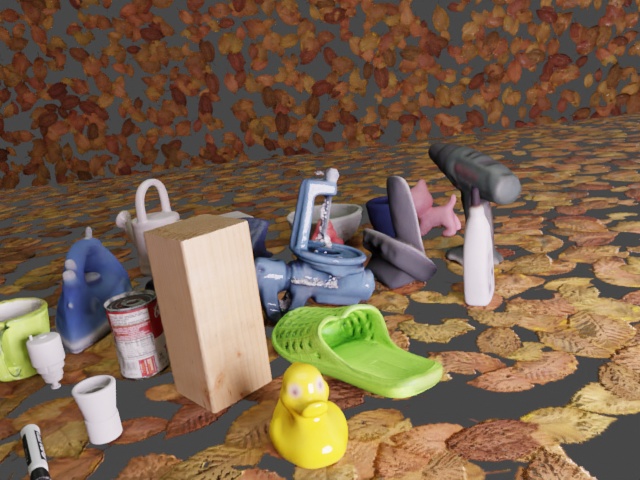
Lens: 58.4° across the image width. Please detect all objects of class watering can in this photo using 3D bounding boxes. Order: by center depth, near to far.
[{"bbox_3d":[-0.347,-0.029,1.191,0.172,0.194,0.101,-6,16,4],"label":"watering can"}]

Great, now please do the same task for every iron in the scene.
[{"bbox_3d":[-0.391,0.071,0.953,0.119,0.141,0.258,-10,16,-9],"label":"iron"}]

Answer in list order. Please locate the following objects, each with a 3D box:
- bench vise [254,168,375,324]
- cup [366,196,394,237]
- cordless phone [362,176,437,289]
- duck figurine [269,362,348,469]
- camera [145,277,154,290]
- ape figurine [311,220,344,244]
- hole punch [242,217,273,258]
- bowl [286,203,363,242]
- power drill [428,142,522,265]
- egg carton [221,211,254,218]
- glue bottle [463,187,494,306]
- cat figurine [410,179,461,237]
[{"bbox_3d":[-0.021,0.011,0.858,0.208,0.220,0.121,-16,18,-29],"label":"bench vise"},{"bbox_3d":[0.152,-0.037,1.183,0.092,0.095,0.117,-16,18,-29],"label":"cup"},{"bbox_3d":[0.127,-0.024,0.981,0.094,0.185,0.147,-14,17,-23],"label":"cordless phone"},{"bbox_3d":[-0.016,0.162,0.568,0.078,0.086,0.104,-12,16,-17],"label":"duck figurine"},{"bbox_3d":[-0.236,0.065,0.981,0.142,0.101,0.137,8,21,42],"label":"camera"},{"bbox_3d":[0.010,0.004,1.106,0.078,0.092,0.076,-14,17,-22],"label":"ape figurine"},{"bbox_3d":[-0.158,0.008,1.168,0.108,0.091,0.101,0,17,23],"label":"hole punch"},{"bbox_3d":[0.014,-0.026,1.243,0.167,0.075,0.167,-6,16,2],"label":"bowl"},{"bbox_3d":[0.266,-0.064,1.021,0.076,0.208,0.229,-13,17,-19],"label":"power drill"},{"bbox_3d":[-0.207,-0.021,1.329,0.107,0.069,0.149,-15,18,-27],"label":"egg carton"},{"bbox_3d":[0.234,0.006,0.850,0.037,0.173,0.078,1,18,26],"label":"glue bottle"},{"bbox_3d":[0.232,-0.071,1.227,0.127,0.118,0.067,0,17,24],"label":"cat figurine"}]
